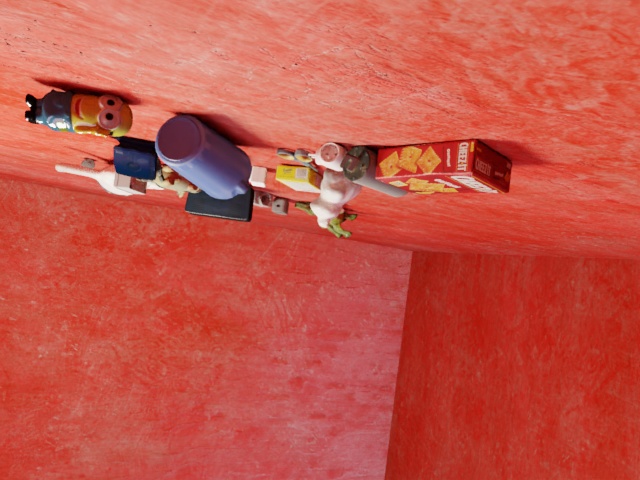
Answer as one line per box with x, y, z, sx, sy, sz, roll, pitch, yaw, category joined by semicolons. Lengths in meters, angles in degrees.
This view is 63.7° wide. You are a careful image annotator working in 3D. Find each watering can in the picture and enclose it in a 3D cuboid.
-0.696;-0.211;1.721;0.347;0.104;0.224;9;177;-31;watering can

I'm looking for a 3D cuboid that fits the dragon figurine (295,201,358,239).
0.006;-0.106;2.113;0.241;0.123;0.409;29;166;-23;dragon figurine

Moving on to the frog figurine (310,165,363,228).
0.040;-0.108;1.236;0.123;0.160;0.137;7;174;4;frog figurine
